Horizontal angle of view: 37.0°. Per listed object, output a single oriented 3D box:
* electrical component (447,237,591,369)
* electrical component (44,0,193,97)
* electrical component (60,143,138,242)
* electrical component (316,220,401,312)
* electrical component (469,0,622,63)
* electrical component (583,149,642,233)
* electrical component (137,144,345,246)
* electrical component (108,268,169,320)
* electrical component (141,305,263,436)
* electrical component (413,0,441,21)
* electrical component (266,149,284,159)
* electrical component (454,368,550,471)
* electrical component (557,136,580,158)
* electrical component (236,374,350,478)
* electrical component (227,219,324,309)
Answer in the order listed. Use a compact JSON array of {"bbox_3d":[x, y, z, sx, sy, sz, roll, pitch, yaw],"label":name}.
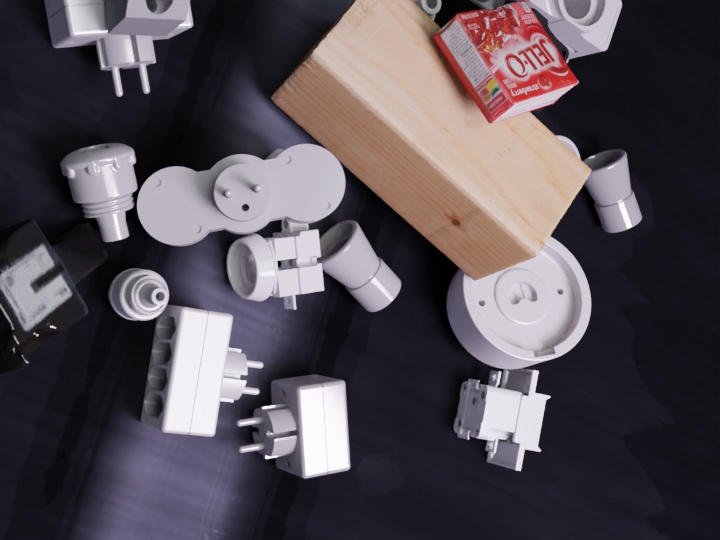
[{"bbox_3d":[0.121,0.027,0.855,0.108,0.060,0.108,6,70,-16],"label":"electrical component"},{"bbox_3d":[-0.156,-0.152,0.707,0.083,0.047,0.075,-12,97,-29],"label":"electrical component"},{"bbox_3d":[-0.167,-0.050,0.704,0.048,0.048,0.062,-18,107,-28],"label":"electrical component"},{"bbox_3d":[0.000,0.000,0.803,0.065,0.044,0.044,47,69,-27],"label":"electrical component"},{"bbox_3d":[0.134,-0.261,0.864,0.186,0.060,0.105,26,78,-28],"label":"electrical component"},{"bbox_3d":[0.218,-0.065,0.927,0.044,0.044,0.065,-34,112,-25],"label":"electrical component"},{"bbox_3d":[-0.078,-0.050,0.711,0.138,0.074,0.052,-11,91,-7],"label":"electrical component"},{"bbox_3d":[-0.142,0.017,0.709,0.035,0.061,0.035,0,91,-30],"label":"electrical component"},{"bbox_3d":[-0.102,0.071,0.741,0.076,0.047,0.083,11,85,-30],"label":"electrical component"},{"bbox_3d":[0.037,-0.195,0.808,0.043,0.062,0.043,0,91,-30],"label":"electrical component"},{"bbox_3d":[-0.064,-0.055,0.768,0.035,0.035,0.061,43,73,-23],"label":"electrical component"},{"bbox_3d":[0.113,0.117,0.869,0.064,0.042,0.081,14,83,-26],"label":"electrical component"},{"bbox_3d":[0.145,-0.085,0.876,0.045,0.055,0.045,0,91,-30],"label":"electrical component"},{"bbox_3d":[-0.052,0.113,0.770,0.077,0.047,0.065,-5,93,-30],"label":"electrical component"},{"bbox_3d":[-0.061,-0.004,0.765,0.055,0.048,0.066,-9,95,-37],"label":"electrical component"}]
